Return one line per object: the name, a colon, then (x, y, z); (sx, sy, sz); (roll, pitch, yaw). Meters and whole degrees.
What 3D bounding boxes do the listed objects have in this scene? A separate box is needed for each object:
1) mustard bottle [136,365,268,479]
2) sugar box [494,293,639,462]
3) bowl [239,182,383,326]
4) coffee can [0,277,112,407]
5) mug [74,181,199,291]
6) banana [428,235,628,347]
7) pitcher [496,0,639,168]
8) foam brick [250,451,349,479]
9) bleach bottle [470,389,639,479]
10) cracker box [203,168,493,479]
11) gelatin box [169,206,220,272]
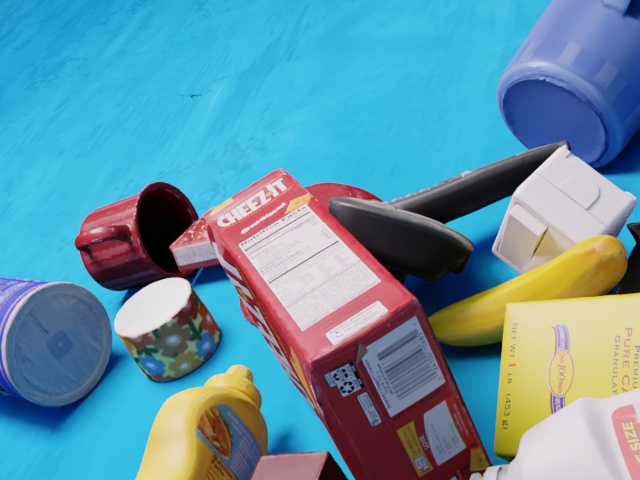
mustard bottle: (-0.073, 0.149, 0.660); (0.058, 0.096, 0.191); (-15, 32, 25)
sugar box: (0.182, 0.075, 0.566); (0.177, 0.048, 0.093); (-10, 64, 40)
bowl: (-0.006, 0.001, 0.879); (0.162, 0.055, 0.162); (-21, 29, 13)
coffee can: (-0.262, 0.084, 0.921); (0.141, 0.102, 0.102); (2, 41, 44)
mug: (-0.174, 0.001, 0.976); (0.082, 0.093, 0.117); (-16, -7, 32)
banana: (0.130, 0.037, 0.665); (0.069, 0.037, 0.198); (-13, -12, -37)
pitcher: (0.245, -0.179, 0.850); (0.145, 0.149, 0.242); (-3, 43, 55)
foam brick: (-0.016, 0.169, 0.623); (0.051, 0.053, 0.078); (-11, 33, 30)
bleach bottle: (0.187, 0.106, 0.466); (0.251, 0.068, 0.102); (-15, 50, 26)
cracker box: (0.015, 0.070, 0.640); (0.072, 0.164, 0.214); (-31, 29, -8)
gelatin box: (-0.083, -0.008, 0.969); (0.073, 0.030, 0.089); (-11, 21, 30)
